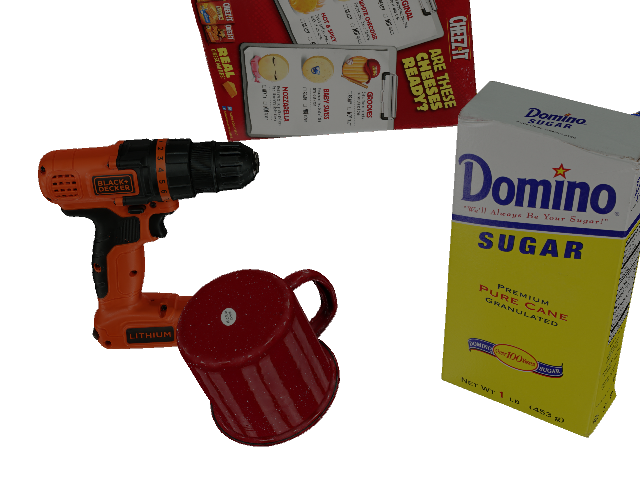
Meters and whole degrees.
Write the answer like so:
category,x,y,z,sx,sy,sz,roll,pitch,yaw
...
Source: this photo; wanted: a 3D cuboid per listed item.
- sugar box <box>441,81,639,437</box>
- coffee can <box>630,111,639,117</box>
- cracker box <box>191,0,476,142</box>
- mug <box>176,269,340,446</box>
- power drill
category,x,y,z,sx,sy,sz,roll,pitch,yaw
sugar box,0.115,0.013,0.555,0.093,0.176,0.048,19,42,27
coffee can,0.183,-0.033,0.776,0.140,0.103,0.103,-11,2,-9
cracker box,0.014,-0.169,0.862,0.214,0.164,0.072,-4,42,10
mug,-0.034,0.066,0.699,0.117,0.081,0.093,-41,45,-17
power drill,-0.139,0.001,0.924,0.184,0.188,0.057,-2,26,3
